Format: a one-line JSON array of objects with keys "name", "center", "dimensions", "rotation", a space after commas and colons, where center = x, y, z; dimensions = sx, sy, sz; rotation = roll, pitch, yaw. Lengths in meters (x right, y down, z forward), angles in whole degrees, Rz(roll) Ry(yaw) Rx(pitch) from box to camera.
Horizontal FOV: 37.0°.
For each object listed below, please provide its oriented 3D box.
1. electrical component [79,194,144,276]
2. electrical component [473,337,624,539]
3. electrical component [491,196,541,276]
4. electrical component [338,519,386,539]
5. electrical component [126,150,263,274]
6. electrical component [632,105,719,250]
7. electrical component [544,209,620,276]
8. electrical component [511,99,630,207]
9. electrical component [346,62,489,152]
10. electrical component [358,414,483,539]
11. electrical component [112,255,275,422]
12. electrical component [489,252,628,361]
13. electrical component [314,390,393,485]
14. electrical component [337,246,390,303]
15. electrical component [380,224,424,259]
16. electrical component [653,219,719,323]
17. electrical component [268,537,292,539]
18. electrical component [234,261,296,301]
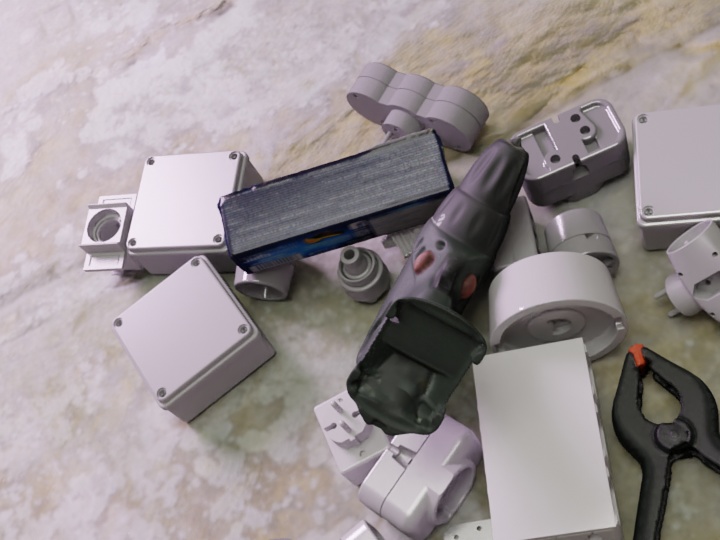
[{"name": "electrical component", "center": [-0.236, -0.031, 1.049], "dimensions": [0.042, 0.063, 0.081], "rotation": [-2, 64, 17]}, {"name": "electrical component", "center": [0.143, 0.139, 0.826], "dimensions": [0.089, 0.061, 0.150], "rotation": [-12, 58, 13]}, {"name": "electrical component", "center": [0.115, -0.018, 0.929], "dimensions": [0.077, 0.047, 0.065], "rotation": [-13, 61, 13]}, {"name": "electrical component", "center": [0.011, 0.249, 0.825], "dimensions": [0.059, 0.053, 0.095], "rotation": [-39, 58, -3]}, {"name": "electrical component", "center": [-0.158, -0.055, 1.038], "dimensions": [0.109, 0.056, 0.108], "rotation": [-2, 64, 19]}, {"name": "electrical component", "center": [0.285, -0.078, 0.894], "dimensions": [0.109, 0.056, 0.108], "rotation": [-4, 63, 17]}, {"name": "electrical component", "center": [0.184, -0.019, 0.902], "dimensions": [0.055, 0.055, 0.047], "rotation": [-17, 57, 11]}, {"name": "electrical component", "center": [0.184, -0.099, 0.939], "dimensions": [0.095, 0.059, 0.053], "rotation": [-24, 59, 7]}, {"name": "electrical component", "center": [0.045, -0.140, 1.013], "dimensions": [0.138, 0.052, 0.073], "rotation": [23, 73, 28]}, {"name": "electrical component", "center": [0.052, 0.162, 0.855], "dimensions": [0.059, 0.053, 0.095], "rotation": [30, 77, 29]}, {"name": "electrical component", "center": [-0.152, 0.062, 0.976], "dimensions": [0.109, 0.056, 0.108], "rotation": [-38, 58, -2]}, {"name": "electrical component", "center": [0.154, 0.028, 0.860], "dimensions": [0.108, 0.108, 0.060], "rotation": [-13, 55, 13]}, {"name": "electrical component", "center": [-0.007, 0.129, 0.879], "dimensions": [0.047, 0.076, 0.065], "rotation": [-28, 58, 4]}, {"name": "electrical component", "center": [0.000, 0.000, 0.951], "dimensions": [0.043, 0.062, 0.043], "rotation": [-8, 62, 15]}, {"name": "electrical component", "center": [0.055, -0.043, 0.965], "dimensions": [0.081, 0.043, 0.043], "rotation": [-31, 58, 3]}, {"name": "electrical component", "center": [0.270, 0.011, 0.853], "dimensions": [0.077, 0.043, 0.079], "rotation": [51, 130, -2]}, {"name": "electrical component", "center": [-0.070, 0.249, 0.852], "dimensions": [0.058, 0.057, 0.078], "rotation": [-8, 62, 15]}, {"name": "electrical component", "center": [-0.087, -0.002, 0.988], "dimensions": [0.055, 0.055, 0.047], "rotation": [2, 69, 20]}]
